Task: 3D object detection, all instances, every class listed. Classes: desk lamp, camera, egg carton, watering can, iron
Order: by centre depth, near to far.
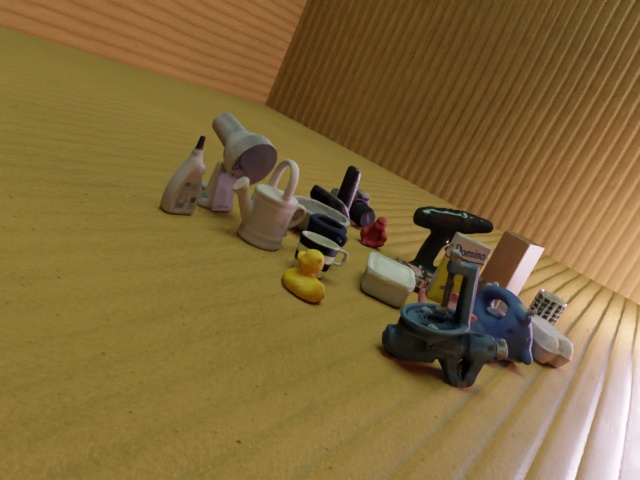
[{"bbox_3d":[-0.104,-0.084,1.235,0.100,0.194,0.173,36,19,34],"label":"watering can"},{"bbox_3d":[0.389,0.164,1.277,0.119,0.141,0.258,20,16,-17],"label":"iron"},{"bbox_3d":[-0.215,-0.174,1.324,0.202,0.213,0.118,36,19,34],"label":"desk lamp"},{"bbox_3d":[0.534,0.242,1.378,0.107,0.069,0.150,18,17,-24],"label":"egg carton"},{"bbox_3d":[0.110,-0.104,1.805,0.144,0.101,0.136,15,18,-31],"label":"camera"}]

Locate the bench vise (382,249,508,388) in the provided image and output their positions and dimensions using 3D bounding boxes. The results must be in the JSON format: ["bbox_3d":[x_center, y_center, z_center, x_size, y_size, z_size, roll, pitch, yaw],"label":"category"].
[{"bbox_3d":[0.238,0.132,1.002,0.208,0.220,0.121,18,17,-23],"label":"bench vise"}]

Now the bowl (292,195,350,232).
[{"bbox_3d":[-0.012,-0.048,1.481,0.167,0.075,0.167,23,16,-7],"label":"bowl"}]

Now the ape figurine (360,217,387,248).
[{"bbox_3d":[0.161,-0.025,1.640,0.077,0.092,0.076,29,16,13],"label":"ape figurine"}]

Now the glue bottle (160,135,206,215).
[{"bbox_3d":[-0.270,-0.136,1.189,0.037,0.173,0.078,34,18,31],"label":"glue bottle"}]

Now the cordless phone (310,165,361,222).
[{"bbox_3d":[0.048,-0.144,1.681,0.147,0.185,0.094,37,19,36],"label":"cordless phone"}]

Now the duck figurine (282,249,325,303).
[{"bbox_3d":[-0.019,0.062,1.091,0.078,0.086,0.104,12,20,-40],"label":"duck figurine"}]

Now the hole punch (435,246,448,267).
[{"bbox_3d":[0.413,0.076,1.697,0.109,0.091,0.100,8,23,-47],"label":"hole punch"}]

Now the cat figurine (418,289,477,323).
[{"bbox_3d":[0.241,0.148,1.147,0.127,0.118,0.067,34,18,29],"label":"cat figurine"}]

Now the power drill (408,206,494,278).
[{"bbox_3d":[0.350,0.005,1.614,0.230,0.208,0.075,20,16,-16],"label":"power drill"}]

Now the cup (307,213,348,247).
[{"bbox_3d":[0.012,0.005,1.308,0.092,0.095,0.117,10,22,-44],"label":"cup"}]
